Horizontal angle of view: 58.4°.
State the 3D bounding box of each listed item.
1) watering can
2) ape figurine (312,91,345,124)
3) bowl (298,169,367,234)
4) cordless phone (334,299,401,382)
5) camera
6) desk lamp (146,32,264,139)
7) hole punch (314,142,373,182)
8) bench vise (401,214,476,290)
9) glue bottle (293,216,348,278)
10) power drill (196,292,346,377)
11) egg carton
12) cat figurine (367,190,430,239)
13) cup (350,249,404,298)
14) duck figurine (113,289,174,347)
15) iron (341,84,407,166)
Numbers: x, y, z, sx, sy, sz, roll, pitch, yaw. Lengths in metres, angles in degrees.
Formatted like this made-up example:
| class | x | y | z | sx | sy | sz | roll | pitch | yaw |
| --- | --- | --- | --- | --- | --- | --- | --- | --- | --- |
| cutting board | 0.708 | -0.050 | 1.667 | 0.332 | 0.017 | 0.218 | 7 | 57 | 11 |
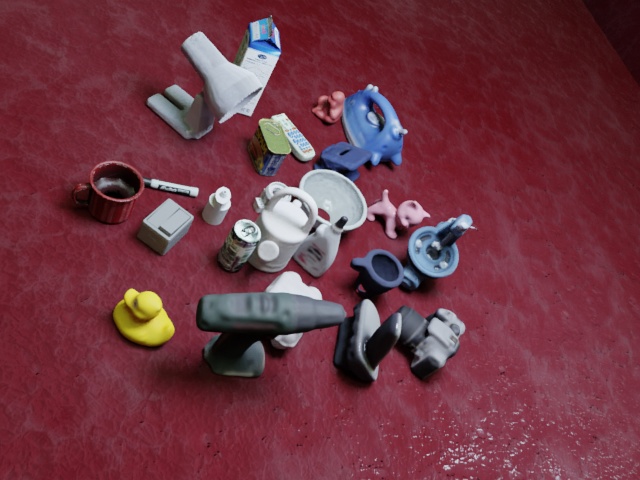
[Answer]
| class | x | y | z | sx | sy | sz | roll | pitch | yaw |
| --- | --- | --- | --- | --- | --- | --- | --- | --- | --- |
| watering can | -0.071 | -0.022 | 1.096 | 0.101 | 0.193 | 0.173 | 16 | 49 | -20 |
| ape figurine | 0.032 | -0.349 | 1.485 | 0.076 | 0.092 | 0.077 | 7 | 53 | -27 |
| bowl | 0.017 | -0.072 | 1.273 | 0.168 | 0.074 | 0.167 | 17 | 49 | -20 |
| cordless phone | 0.109 | 0.166 | 1.068 | 0.094 | 0.185 | 0.147 | 20 | 48 | -16 |
| camera | 0.218 | 0.185 | 1.179 | 0.137 | 0.100 | 0.143 | 41 | 45 | 3 |
| desk lamp | -0.241 | -0.312 | 1.204 | 0.203 | 0.213 | 0.118 | 40 | 45 | 2 |
| hole punch | 0.056 | -0.193 | 1.379 | 0.101 | 0.091 | 0.109 | 44 | 46 | 6 |
| bench vise | 0.267 | -0.009 | 1.275 | 0.122 | 0.219 | 0.207 | 28 | 46 | -9 |
| glue bottle | 0.010 | 0.004 | 1.141 | 0.078 | 0.173 | 0.037 | 39 | 45 | 1 |
| power drill | -0.099 | 0.149 | 0.937 | 0.230 | 0.208 | 0.075 | 9 | 52 | -25 |
| egg carton | -0.063 | 0.129 | 1.072 | 0.107 | 0.069 | 0.150 | 37 | 45 | -1 |
| cat figurine | 0.187 | -0.068 | 1.344 | 0.128 | 0.117 | 0.067 | 39 | 45 | 1 |
| cup | 0.103 | 0.077 | 1.196 | 0.118 | 0.094 | 0.091 | 15 | 50 | -22 |
| duck figurine | -0.281 | 0.120 | 0.934 | 0.104 | 0.086 | 0.078 | 36 | 45 | -2 |
| iron | 0.141 | -0.319 | 1.494 | 0.119 | 0.141 | 0.258 | -6 | 60 | -34 |
